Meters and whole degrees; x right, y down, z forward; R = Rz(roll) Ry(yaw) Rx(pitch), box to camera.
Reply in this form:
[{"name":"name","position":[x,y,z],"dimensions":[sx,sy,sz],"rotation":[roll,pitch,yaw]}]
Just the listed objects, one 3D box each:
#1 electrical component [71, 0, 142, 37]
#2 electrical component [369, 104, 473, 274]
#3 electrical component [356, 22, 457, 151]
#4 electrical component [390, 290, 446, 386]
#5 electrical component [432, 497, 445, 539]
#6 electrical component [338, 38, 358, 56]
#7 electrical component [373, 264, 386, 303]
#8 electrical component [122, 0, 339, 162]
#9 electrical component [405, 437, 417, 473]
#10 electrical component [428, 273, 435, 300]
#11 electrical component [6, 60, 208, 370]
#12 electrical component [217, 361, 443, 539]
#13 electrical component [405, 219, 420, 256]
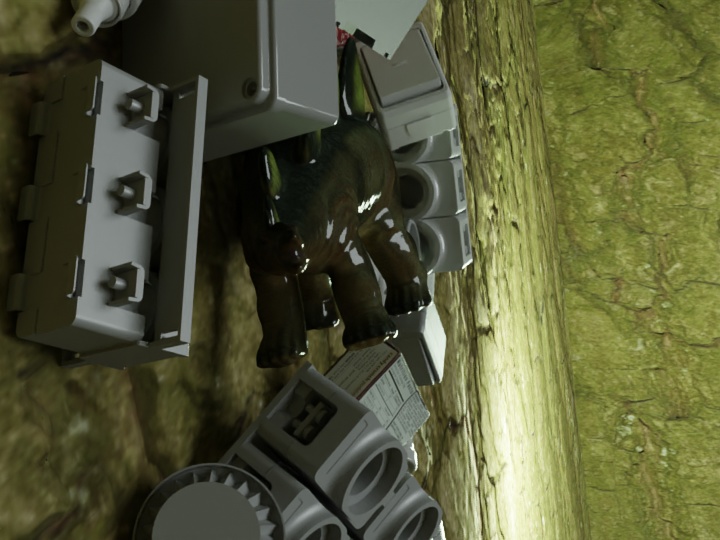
[{"name":"electrical component","position":[-0.122,-0.134,0.515],"dimensions":[0.061,0.035,0.035],"rotation":[-76,155,-43]},{"name":"electrical component","position":[0.048,-0.073,0.985],"dimensions":[0.062,0.089,0.150],"rotation":[-28,112,-73]},{"name":"electrical component","position":[0.035,-0.159,0.891],"dimensions":[0.061,0.062,0.096],"rotation":[69,3,-60]},{"name":"electrical component","position":[0.036,0.058,0.957],"dimensions":[0.096,0.062,0.061],"rotation":[68,24,-46]},{"name":"electrical component","position":[0.036,0.233,0.926],"dimensions":[0.138,0.052,0.073],"rotation":[-58,141,-64]},{"name":"electrical component","position":[-0.001,-0.217,0.941],"dimensions":[0.066,0.048,0.055],"rotation":[-45,136,-69]},{"name":"electrical component","position":[0.000,0.000,0.881],"dimensions":[0.079,0.044,0.077],"rotation":[-33,117,-72]},{"name":"electrical component","position":[-0.068,-0.119,0.550],"dimensions":[0.056,0.109,0.108],"rotation":[8,76,-49]},{"name":"electrical component","position":[0.030,0.154,0.953],"dimensions":[0.040,0.040,0.046],"rotation":[65,20,-50]},{"name":"electrical component","position":[0.051,0.019,1.054],"dimensions":[0.043,0.043,0.081],"rotation":[61,29,-55]},{"name":"electrical component","position":[-0.109,-0.024,0.472],"dimensions":[0.063,0.079,0.121],"rotation":[23,62,-48]},{"name":"electrical component","position":[-0.017,0.151,0.658],"dimensions":[0.105,0.060,0.186],"rotation":[-48,147,-14]},{"name":"electrical component","position":[0.021,-0.020,0.940],"dimensions":[0.045,0.055,0.045],"rotation":[-5,90,-74]}]
